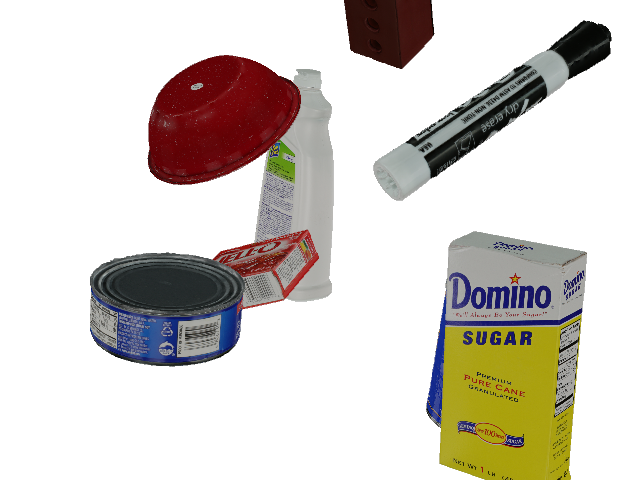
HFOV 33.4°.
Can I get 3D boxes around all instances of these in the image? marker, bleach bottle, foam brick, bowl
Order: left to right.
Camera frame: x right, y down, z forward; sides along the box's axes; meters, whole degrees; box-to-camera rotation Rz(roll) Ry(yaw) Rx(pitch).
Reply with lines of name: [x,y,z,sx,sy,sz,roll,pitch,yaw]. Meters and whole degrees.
bowl: [-0.102,-0.125,1.002,0.162,0.055,0.162,-18,37,14]
bleach bottle: [-0.022,-0.065,1.204,0.067,0.251,0.103,-8,23,-40]
foam brick: [0.054,-0.186,0.847,0.053,0.051,0.078,24,-31,27]
marker: [0.074,-0.056,0.441,0.121,0.020,0.020,-35,11,-16]

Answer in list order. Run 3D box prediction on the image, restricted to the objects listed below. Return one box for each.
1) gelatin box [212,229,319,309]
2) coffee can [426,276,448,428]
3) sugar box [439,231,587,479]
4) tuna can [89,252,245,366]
gelatin box: [-0.055,0.026,0.838,0.089,0.030,0.073,-13,19,29]
coffee can: [0.162,0.109,1.031,0.103,0.140,0.103,5,22,-2]
sugar box: [0.136,0.088,0.770,0.093,0.176,0.048,11,21,37]
tuna can: [-0.086,0.038,0.598,0.086,0.034,0.086,5,20,-2]
